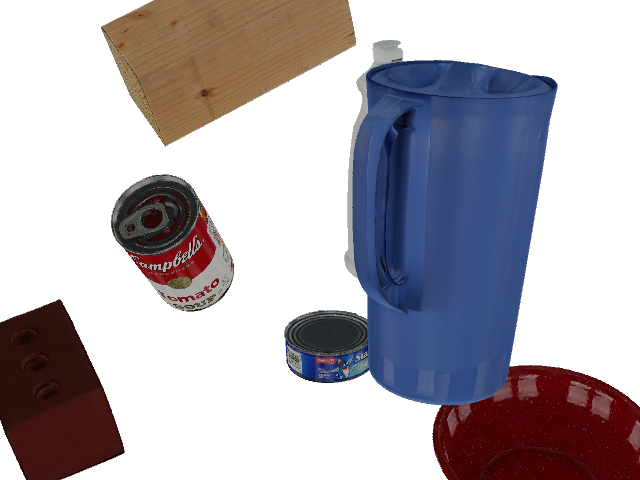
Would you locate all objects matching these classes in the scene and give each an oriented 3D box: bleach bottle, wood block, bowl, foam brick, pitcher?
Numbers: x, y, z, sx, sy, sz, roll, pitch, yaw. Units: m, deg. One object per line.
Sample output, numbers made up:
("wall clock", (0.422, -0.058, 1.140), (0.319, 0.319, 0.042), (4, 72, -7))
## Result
("bleach bottle", (0.070, -0.087, 1.150), (0.102, 0.251, 0.068), (-10, 23, -12))
("wood block", (-0.081, -0.188, 0.983), (0.206, 0.090, 0.091), (-29, -37, -11))
("bowl", (0.161, 0.162, 0.767), (0.162, 0.055, 0.162), (-1, 35, 1))
("foam brick", (-0.145, 0.081, 0.565), (0.053, 0.051, 0.078), (-22, 42, -17))
("pitcher", (0.087, -0.004, 0.778), (0.149, 0.243, 0.145), (0, 20, -6))

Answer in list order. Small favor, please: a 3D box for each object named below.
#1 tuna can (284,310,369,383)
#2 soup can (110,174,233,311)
("tuna can", (0.009, 0.100, 1.013), (0.086, 0.034, 0.086), (-2, 24, 1))
("soup can", (-0.112, 0.004, 0.824), (0.068, 0.068, 0.102), (0, -29, 13))
